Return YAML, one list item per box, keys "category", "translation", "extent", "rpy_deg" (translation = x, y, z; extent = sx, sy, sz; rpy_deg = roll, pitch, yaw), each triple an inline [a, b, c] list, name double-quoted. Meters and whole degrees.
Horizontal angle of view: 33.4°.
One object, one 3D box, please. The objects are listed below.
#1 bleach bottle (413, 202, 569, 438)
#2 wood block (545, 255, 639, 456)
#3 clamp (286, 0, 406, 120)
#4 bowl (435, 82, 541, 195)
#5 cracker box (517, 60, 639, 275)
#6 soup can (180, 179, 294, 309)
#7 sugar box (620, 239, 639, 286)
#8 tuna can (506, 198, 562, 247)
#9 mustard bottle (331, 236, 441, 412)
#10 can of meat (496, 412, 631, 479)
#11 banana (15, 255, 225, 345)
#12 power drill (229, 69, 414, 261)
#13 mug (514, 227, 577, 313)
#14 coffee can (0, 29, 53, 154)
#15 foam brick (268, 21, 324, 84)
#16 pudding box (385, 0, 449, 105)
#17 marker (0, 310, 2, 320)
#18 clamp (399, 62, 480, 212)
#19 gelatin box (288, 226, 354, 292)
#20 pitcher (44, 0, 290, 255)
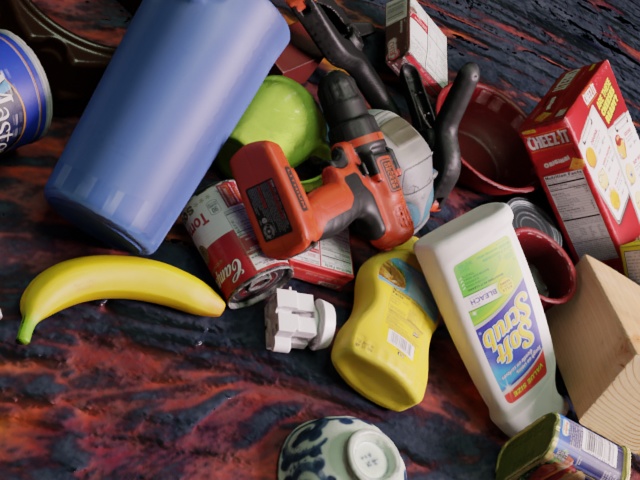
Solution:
- category: "bleach bottle"
  translation: [0.185, 0.096, 1.045]
  extent: [0.102, 0.068, 0.251]
  rpy_deg: [-28, 100, -11]
- category: "wood block"
  translation: [0.301, 0.113, 1.087]
  extent: [0.090, 0.091, 0.206]
  rpy_deg: [30, 22, -14]
- category: "clamp"
  translation: [0.032, -0.210, 1.189]
  extent: [0.209, 0.036, 0.164]
  rpy_deg: [25, 41, -58]
- category: "bowl"
  translation: [0.190, -0.109, 1.258]
  extent: [0.162, 0.055, 0.162]
  rpy_deg: [18, 50, -23]
- category: "cracker box"
  translation: [0.325, -0.079, 1.260]
  extent: [0.164, 0.072, 0.213]
  rpy_deg: [-47, 116, -46]
- category: "soup can"
  translation: [-0.077, 0.003, 0.982]
  extent: [0.068, 0.069, 0.102]
  rpy_deg: [-15, 67, -41]
- category: "sugar box"
  translation: [0.396, 0.083, 1.211]
  extent: [0.093, 0.048, 0.176]
  rpy_deg: [-13, 96, -41]
- category: "tuna can"
  translation: [0.235, -0.006, 1.226]
  extent: [0.086, 0.034, 0.086]
  rpy_deg: [18, 49, -23]
- category: "mustard bottle"
  translation: [0.074, 0.066, 1.042]
  extent: [0.096, 0.058, 0.191]
  rpy_deg: [38, 44, -18]
- category: "can of meat"
  translation: [0.227, 0.214, 1.007]
  extent: [0.084, 0.102, 0.057]
  rpy_deg: [30, 46, -10]
- category: "banana"
  translation: [-0.174, 0.045, 0.910]
  extent: [0.197, 0.037, 0.069]
  rpy_deg: [-7, 78, -36]
- category: "power drill"
  translation: [0.003, -0.066, 0.992]
  extent: [0.187, 0.057, 0.184]
  rpy_deg: [-19, 85, -49]
- category: "mug"
  translation: [0.208, 0.054, 1.128]
  extent: [0.093, 0.082, 0.117]
  rpy_deg: [32, 45, -10]
- category: "coffee can"
  translation: [-0.309, -0.108, 0.882]
  extent: [0.103, 0.103, 0.140]
  rpy_deg: [50, 45, 8]
- category: "foam brick"
  translation: [-0.043, -0.196, 1.168]
  extent: [0.078, 0.051, 0.053]
  rpy_deg: [-30, 79, -44]
- category: "pudding box"
  translation: [0.118, -0.231, 1.294]
  extent: [0.090, 0.039, 0.113]
  rpy_deg: [42, 40, -38]
- category: "marker"
  translation: [-0.284, 0.013, 0.868]
  extent: [0.020, 0.020, 0.121]
  rpy_deg: [-6, 62, -37]
- category: "clamp"
  translation: [0.131, -0.117, 1.167]
  extent: [0.039, 0.120, 0.171]
  rpy_deg: [-4, 91, -28]
- category: "gelatin box"
  translation: [-0.007, 0.001, 1.058]
  extent: [0.073, 0.030, 0.089]
  rpy_deg: [17, 50, -26]
- category: "pitcher"
  translation: [-0.134, -0.110, 0.941]
  extent: [0.149, 0.145, 0.242]
  rpy_deg: [36, 74, -30]
